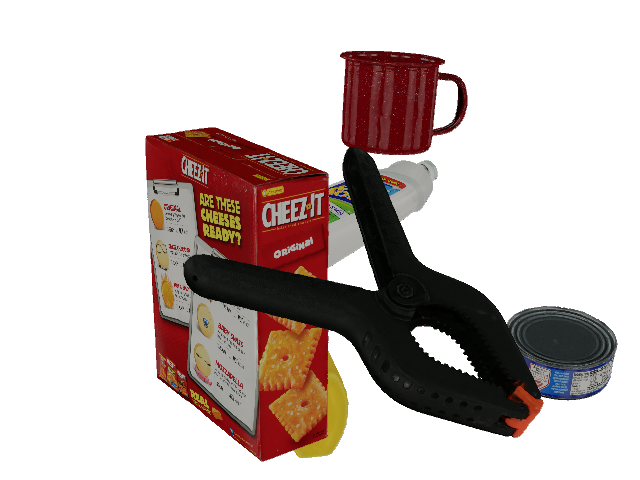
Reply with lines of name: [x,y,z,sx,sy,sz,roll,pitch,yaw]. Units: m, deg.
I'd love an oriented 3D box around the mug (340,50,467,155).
mug: [0.073,-0.123,0.953,0.117,0.081,0.093,1,16,-7]

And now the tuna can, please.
tuna can: [0.188,0.088,0.842,0.086,0.034,0.086,1,29,-1]

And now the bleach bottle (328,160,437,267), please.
bleach bottle: [0.047,-0.043,1.324,0.250,0.068,0.103,-30,44,-35]

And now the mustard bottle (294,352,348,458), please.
mustard bottle: [-0.023,0.117,1.036,0.058,0.096,0.192,-5,27,-12]

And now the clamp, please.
clamp: [0.034,0.042,0.624,0.164,0.210,0.036,-30,-25,-35]

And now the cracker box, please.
cracker box: [-0.064,0.035,0.818,0.071,0.214,0.164,-13,24,-34]
